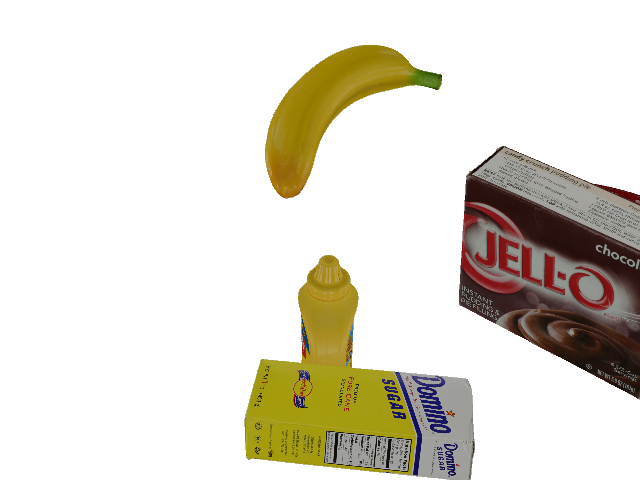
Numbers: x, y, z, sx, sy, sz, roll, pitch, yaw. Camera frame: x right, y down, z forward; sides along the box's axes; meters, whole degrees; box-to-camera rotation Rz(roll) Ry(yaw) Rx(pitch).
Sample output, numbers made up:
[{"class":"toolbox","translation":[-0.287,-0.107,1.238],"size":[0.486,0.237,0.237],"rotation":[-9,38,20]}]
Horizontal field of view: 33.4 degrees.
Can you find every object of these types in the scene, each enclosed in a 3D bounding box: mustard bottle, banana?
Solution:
[{"class":"mustard bottle","translation":[0.007,0.094,1.047],"size":[0.058,0.192,0.096],"rotation":[2,38,1]},{"class":"banana","translation":[0.011,-0.096,0.752],"size":[0.070,0.037,0.197],"rotation":[28,46,24]}]

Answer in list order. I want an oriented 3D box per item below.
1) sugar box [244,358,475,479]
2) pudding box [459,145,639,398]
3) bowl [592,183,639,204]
[{"class":"sugar box","translation":[0.032,0.140,0.850],"size":[0.176,0.048,0.093],"rotation":[2,25,4]},{"class":"pudding box","translation":[0.124,0.015,0.532],"size":[0.114,0.090,0.039],"rotation":[26,50,29]},{"class":"bowl","translation":[0.272,-0.017,1.105],"size":[0.162,0.055,0.162],"rotation":[5,18,-2]}]
